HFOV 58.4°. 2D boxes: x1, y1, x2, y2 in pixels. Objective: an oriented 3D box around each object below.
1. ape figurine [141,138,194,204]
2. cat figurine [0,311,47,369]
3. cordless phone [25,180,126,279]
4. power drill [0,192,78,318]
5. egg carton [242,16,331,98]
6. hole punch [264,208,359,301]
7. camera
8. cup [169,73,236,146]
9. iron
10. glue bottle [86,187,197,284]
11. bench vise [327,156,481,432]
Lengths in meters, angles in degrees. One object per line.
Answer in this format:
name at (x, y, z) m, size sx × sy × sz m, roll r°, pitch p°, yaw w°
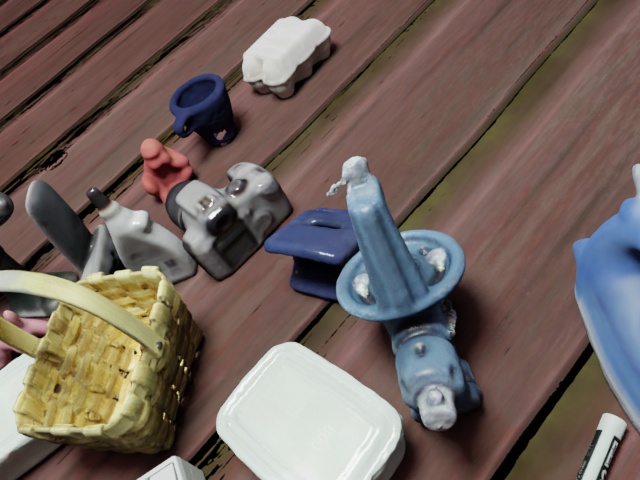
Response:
ape figurine at (-0.234, -0.110, 0.848) m, size 0.077 × 0.092 × 0.076 m, roll -19°, pitch 47°, yaw 10°
cat figurine at (-0.430, 0.115, 0.739) m, size 0.127 × 0.118 × 0.067 m, roll -10°, pitch 50°, yaw 18°
cordless phone at (-0.307, 0.027, 0.706) m, size 0.094 × 0.186 × 0.147 m, roll -22°, pitch 47°, yaw 8°
power drill at (-0.427, 0.019, 0.754) m, size 0.229 × 0.209 × 0.075 m, roll -5°, pitch 51°, yaw 22°
egg carton at (-0.054, -0.302, 0.935) m, size 0.107 × 0.070 × 0.150 m, roll 23°, pitch 65°, yaw 37°
hole punch at (0.006, 0.002, 0.642) m, size 0.108 × 0.091 × 0.101 m, roll 9°, pitch 58°, yaw 31°
camera at (-0.136, -0.046, 0.743) m, size 0.143 × 0.101 × 0.136 m, roll -46°, pitch 49°, yaw -15°
cup at (-0.174, -0.182, 0.877) m, size 0.091 × 0.095 × 0.118 m, roll 4°, pitch 55°, yaw 28°
iron at (0.275, 0.069, 0.424) m, size 0.118 × 0.142 × 0.258 m, roll -15°, pitch 48°, yaw 14°
glue bottle at (-0.225, -0.005, 0.701) m, size 0.078 × 0.174 × 0.037 m, roll -19°, pitch 47°, yaw 10°
bench vise at (0.081, 0.042, 0.485) m, size 0.121 × 0.220 × 0.207 m, roll -32°, pitch 47°, yaw -2°
